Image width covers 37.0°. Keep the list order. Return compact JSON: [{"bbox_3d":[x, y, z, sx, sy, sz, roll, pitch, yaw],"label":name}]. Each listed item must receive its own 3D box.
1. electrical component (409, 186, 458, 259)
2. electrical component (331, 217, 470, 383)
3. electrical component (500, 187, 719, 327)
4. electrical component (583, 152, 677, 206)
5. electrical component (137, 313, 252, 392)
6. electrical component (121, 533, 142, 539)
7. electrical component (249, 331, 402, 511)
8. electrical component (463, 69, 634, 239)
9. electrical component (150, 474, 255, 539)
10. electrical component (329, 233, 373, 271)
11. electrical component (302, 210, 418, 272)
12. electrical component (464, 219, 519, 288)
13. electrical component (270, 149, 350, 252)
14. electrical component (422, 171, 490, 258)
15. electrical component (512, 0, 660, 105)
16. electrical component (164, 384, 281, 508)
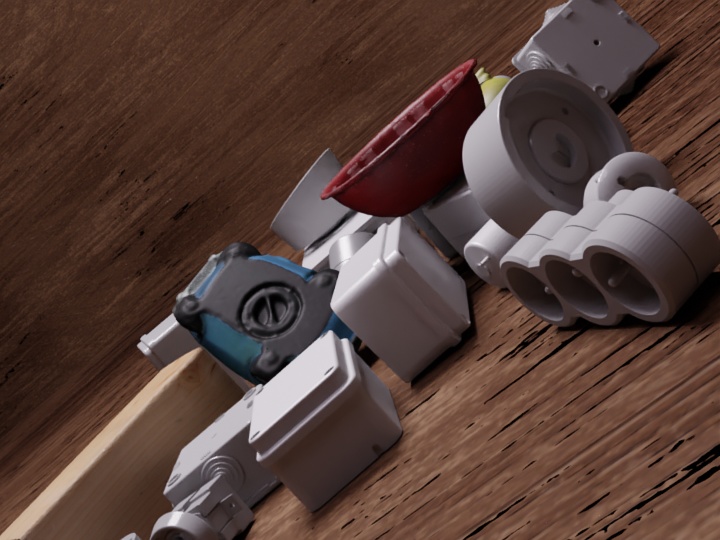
[{"bbox_3d":[0.095,-0.067,0.902,0.096,0.061,0.062,-48,11,-31],"label":"electrical component"},{"bbox_3d":[0.030,0.017,0.737,0.057,0.078,0.113,-43,9,13],"label":"electrical component"},{"bbox_3d":[0.132,-0.015,0.543,0.074,0.052,0.138,-44,10,-17],"label":"electrical component"},{"bbox_3d":[0.148,-0.039,0.617,0.048,0.048,0.062,-44,3,-13],"label":"electrical component"},{"bbox_3d":[-0.161,0.097,1.051,0.056,0.108,0.109,-41,9,-12],"label":"electrical component"},{"bbox_3d":[-0.181,0.217,0.697,0.052,0.073,0.138,-38,10,23],"label":"electrical component"},{"bbox_3d":[-0.024,0.091,0.682,0.078,0.057,0.113,-41,9,4],"label":"electrical component"},{"bbox_3d":[0.117,-0.068,0.692,0.108,0.108,0.060,-49,6,-37],"label":"electrical component"},{"bbox_3d":[-0.105,0.169,0.696,0.066,0.048,0.055,-38,3,26],"label":"electrical component"},{"bbox_3d":[0.000,0.000,0.949,0.055,0.055,0.047,-36,47,31],"label":"electrical component"},{"bbox_3d":[0.002,-0.023,1.075,0.105,0.060,0.186,-41,10,6],"label":"electrical component"},{"bbox_3d":[0.105,-0.023,0.726,0.078,0.040,0.040,-45,10,-21],"label":"electrical component"},{"bbox_3d":[-0.048,-0.068,1.092,0.099,0.064,0.099,-40,10,8],"label":"electrical component"},{"bbox_3d":[0.103,-0.050,0.790,0.061,0.061,0.096,-46,10,-22],"label":"electrical component"},{"bbox_3d":[0.195,-0.185,0.922,0.100,0.100,0.048,-45,-3,-15],"label":"electrical component"},{"bbox_3d":[-0.090,0.135,0.774,0.100,0.048,0.099,-40,9,8],"label":"electrical component"}]
